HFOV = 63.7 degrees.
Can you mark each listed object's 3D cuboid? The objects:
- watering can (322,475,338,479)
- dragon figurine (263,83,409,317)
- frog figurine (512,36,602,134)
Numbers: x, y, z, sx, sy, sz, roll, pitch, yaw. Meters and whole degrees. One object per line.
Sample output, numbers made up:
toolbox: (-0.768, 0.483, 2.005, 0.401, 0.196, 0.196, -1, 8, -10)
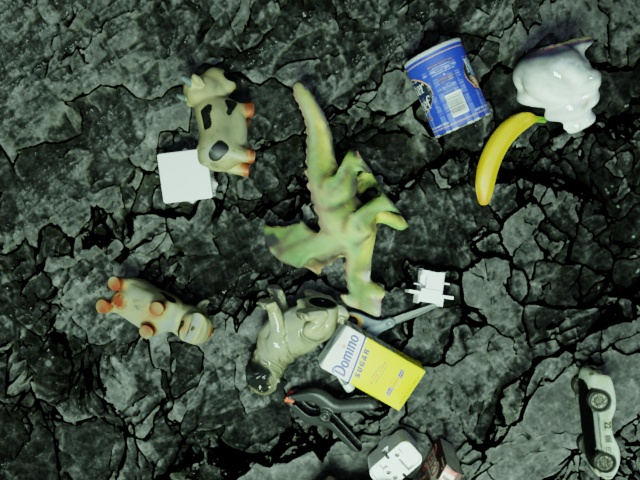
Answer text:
watering can: (0.047, 0.575, 0.950, 0.224, 0.105, 0.343, 30, 107, 3)
dragon figurine: (0.003, -0.046, 0.913, 0.241, 0.123, 0.410, -37, 92, 11)
frog figurine: (0.409, -0.257, 0.887, 0.137, 0.124, 0.158, -5, 106, 34)
